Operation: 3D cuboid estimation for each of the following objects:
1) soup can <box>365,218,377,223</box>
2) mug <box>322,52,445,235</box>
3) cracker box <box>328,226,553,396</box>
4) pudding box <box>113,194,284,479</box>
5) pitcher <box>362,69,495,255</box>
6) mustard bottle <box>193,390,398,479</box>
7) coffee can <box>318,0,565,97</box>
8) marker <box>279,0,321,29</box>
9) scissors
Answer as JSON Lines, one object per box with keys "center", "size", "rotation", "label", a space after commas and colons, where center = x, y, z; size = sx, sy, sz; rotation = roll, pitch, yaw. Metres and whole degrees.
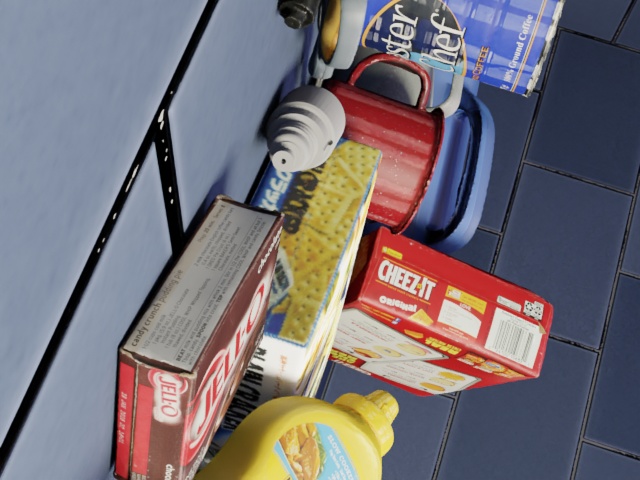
{"center": [0.033, -0.073, 0.880], "size": [0.068, 0.068, 0.102], "rotation": [89, 20, -75], "label": "soup can"}
{"center": [0.034, -0.070, 0.724], "size": [0.093, 0.081, 0.117], "rotation": [-102, -148, -74], "label": "mug"}
{"center": [0.071, 0.068, 0.912], "size": [0.214, 0.164, 0.072], "rotation": [-30, -141, 66], "label": "cracker box"}
{"center": [-0.055, 0.048, 0.487], "size": [0.113, 0.039, 0.090], "rotation": [-67, 173, -47], "label": "pudding box"}
{"center": [0.083, -0.094, 0.974], "size": [0.145, 0.149, 0.243], "rotation": [83, 22, -78], "label": "pitcher"}
{"center": [-0.021, 0.138, 0.561], "size": [0.191, 0.058, 0.096], "rotation": [-36, 112, -38], "label": "mustard bottle"}
{"center": [0.081, -0.160, 0.676], "size": [0.103, 0.140, 0.103], "rotation": [19, 89, -85], "label": "coffee can"}
{"center": [0.005, -0.157, 0.545], "size": [0.020, 0.020, 0.121], "rotation": [97, 12, -65], "label": "marker"}
{"center": [0.004, -0.128, 0.639], "size": [0.202, 0.016, 0.096], "rotation": [153, -60, -80], "label": "scissors"}
